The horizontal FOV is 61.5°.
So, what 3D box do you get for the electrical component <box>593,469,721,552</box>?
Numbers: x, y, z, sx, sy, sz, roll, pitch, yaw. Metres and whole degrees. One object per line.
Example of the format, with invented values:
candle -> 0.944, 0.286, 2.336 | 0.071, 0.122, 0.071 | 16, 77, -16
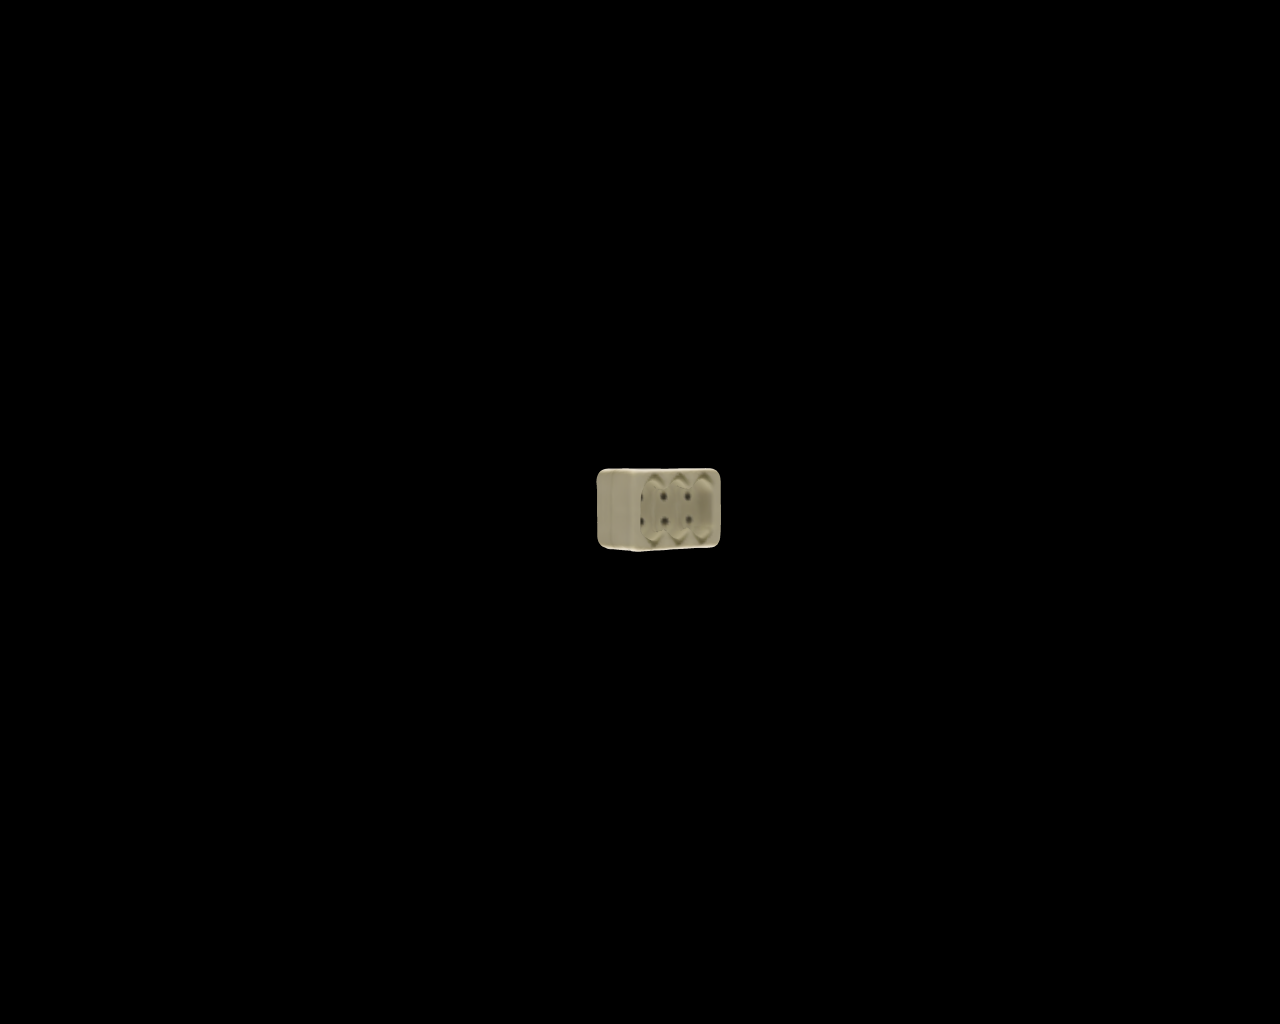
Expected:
electrical component -> 0.001, -0.003, 0.650 | 0.066, 0.047, 0.076 | -1, 3, -34
